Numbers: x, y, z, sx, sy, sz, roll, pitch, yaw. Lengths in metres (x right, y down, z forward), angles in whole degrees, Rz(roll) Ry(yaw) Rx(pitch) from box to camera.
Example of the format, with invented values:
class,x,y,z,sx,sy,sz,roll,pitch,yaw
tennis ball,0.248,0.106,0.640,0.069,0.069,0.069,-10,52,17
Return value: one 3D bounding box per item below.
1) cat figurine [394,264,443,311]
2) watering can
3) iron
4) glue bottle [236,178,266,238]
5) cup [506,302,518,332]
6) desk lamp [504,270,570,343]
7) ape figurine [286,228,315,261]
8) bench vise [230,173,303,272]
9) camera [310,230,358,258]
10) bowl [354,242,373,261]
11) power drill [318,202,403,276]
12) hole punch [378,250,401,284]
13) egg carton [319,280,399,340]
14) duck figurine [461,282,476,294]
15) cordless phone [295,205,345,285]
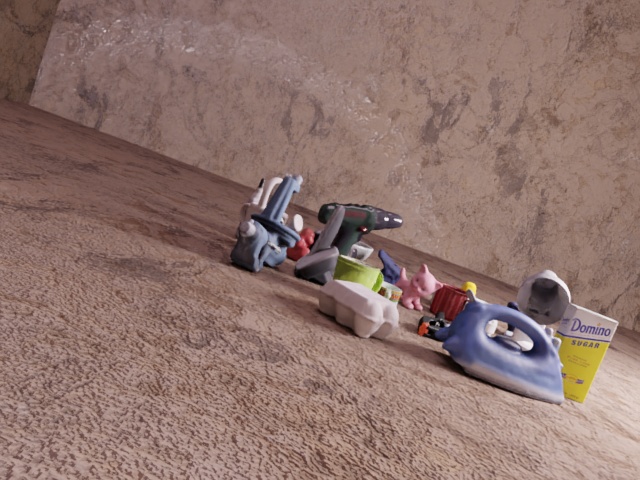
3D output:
class,x,y,z,sx,sy,sz,roll,pitch,yaw
cat figurine,0.244,0.115,1.465,0.067,0.118,0.127,15,9,-41
watering can,-0.121,-0.056,1.397,0.172,0.194,0.101,21,7,7
iron,0.352,0.194,1.055,0.258,0.141,0.118,21,7,-1
glue bottle,-0.178,-0.083,1.527,0.037,0.173,0.078,19,7,-17
cup,0.543,0.226,1.579,0.092,0.095,0.117,18,7,-23
desk lamp,0.536,0.178,1.427,0.117,0.213,0.204,23,7,16
ape figurine,-0.043,0.013,1.521,0.076,0.092,0.078,22,7,15
bench vise,-0.095,-0.039,1.233,0.121,0.220,0.207,21,7,1
camera,0.023,0.018,1.639,0.142,0.101,0.137,24,7,26
bowl,0.080,0.032,1.809,0.167,0.075,0.167,20,7,-2
power drill,0.089,0.000,1.525,0.230,0.208,0.075,18,7,-18
hole punch,0.203,0.085,1.691,0.101,0.091,0.109,21,7,5
egg carton,0.071,0.126,1.058,0.108,0.069,0.149,14,10,-46
duck figurine,0.453,0.173,1.767,0.077,0.086,0.104,21,7,-1
cordless phone,0.012,0.005,1.352,0.094,0.185,0.147,20,7,-7
